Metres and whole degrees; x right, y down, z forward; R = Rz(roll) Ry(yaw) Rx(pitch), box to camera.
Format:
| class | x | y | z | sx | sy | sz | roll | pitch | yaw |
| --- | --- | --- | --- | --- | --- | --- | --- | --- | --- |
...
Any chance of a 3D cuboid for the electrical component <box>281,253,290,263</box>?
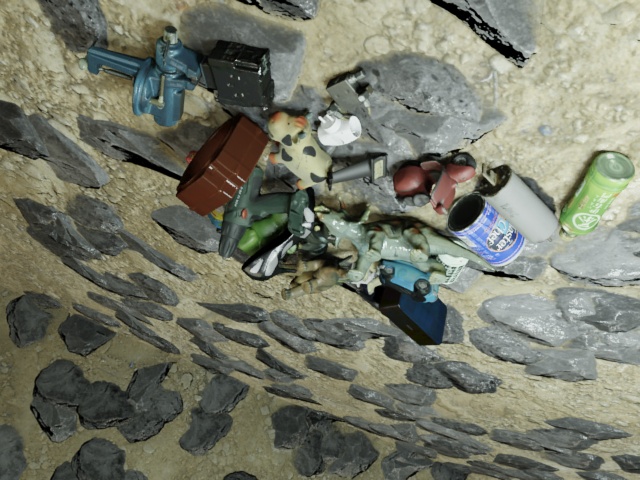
| class | x | y | z | sx | sy | sz | roll | pitch | yaw |
| --- | --- | --- | --- | --- | --- | --- | --- | --- | --- |
| electrical component | -0.101 | 0.002 | 1.497 | 0.075 | 0.048 | 0.119 | 24 | 125 | -9 |

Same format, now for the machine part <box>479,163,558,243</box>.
| class | x | y | z | sx | sy | sz | roll | pitch | yaw |
| --- | --- | --- | --- | --- | --- | --- | --- | --- | --- |
| machine part | 0.397 | -0.069 | 1.073 | 0.243 | 0.079 | 0.079 | 37 | 145 | -27 |

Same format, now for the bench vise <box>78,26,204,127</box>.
| class | x | y | z | sx | sy | sz | roll | pitch | yaw |
| --- | --- | --- | --- | --- | --- | --- | --- | --- | --- |
| bench vise | -0.354 | -0.331 | 1.055 | 0.241 | 0.129 | 0.223 | 16 | 150 | -6 |

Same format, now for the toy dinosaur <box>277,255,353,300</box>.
| class | x | y | z | sx | sy | sz | roll | pitch | yaw |
| --- | --- | --- | --- | --- | --- | --- | --- | --- | --- |
| toy dinosaur | -0.018 | 0.104 | 1.492 | 0.198 | 0.105 | 0.471 | -5 | 177 | -26 |

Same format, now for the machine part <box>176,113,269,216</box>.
| class | x | y | z | sx | sy | sz | roll | pitch | yaw |
| --- | --- | --- | --- | --- | --- | --- | --- | --- | --- |
| machine part | -0.214 | -0.163 | 1.158 | 0.087 | 0.201 | 0.201 | 40 | 145 | -25 |

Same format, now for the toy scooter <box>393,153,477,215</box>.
| class | x | y | z | sx | sy | sz | roll | pitch | yaw |
| --- | --- | --- | --- | --- | --- | --- | --- | --- | --- |
| toy scooter | 0.218 | -0.102 | 1.071 | 0.184 | 0.135 | 0.075 | -7 | 141 | 40 |

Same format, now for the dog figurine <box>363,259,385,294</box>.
| class | x | y | z | sx | sy | sz | roll | pitch | yaw |
| --- | --- | --- | --- | --- | --- | --- | --- | --- | --- |
| dog figurine | 0.205 | 0.053 | 1.381 | 0.191 | 0.121 | 0.172 | -8 | 145 | 17 |

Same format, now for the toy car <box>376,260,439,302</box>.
| class | x | y | z | sx | sy | sz | roll | pitch | yaw |
| --- | --- | --- | --- | --- | --- | --- | --- | --- | --- |
| toy car | 0.221 | 0.081 | 1.301 | 0.162 | 0.103 | 0.109 | 25 | 164 | 13 |

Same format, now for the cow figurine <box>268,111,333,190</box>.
| class | x | y | z | sx | sy | sz | roll | pitch | yaw |
| --- | --- | --- | --- | --- | --- | --- | --- | --- | --- |
| cow figurine | -0.040 | -0.192 | 1.126 | 0.127 | 0.085 | 0.194 | -9 | 142 | 36 |

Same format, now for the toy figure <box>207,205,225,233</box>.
| class | x | y | z | sx | sy | sz | roll | pitch | yaw |
| --- | --- | --- | --- | --- | --- | --- | --- | --- | --- |
| toy figure | -0.252 | -0.087 | 1.417 | 0.082 | 0.089 | 0.180 | 34 | 154 | 6 |

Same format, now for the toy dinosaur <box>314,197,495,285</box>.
| class | x | y | z | sx | sy | sz | roll | pitch | yaw |
| --- | --- | --- | --- | --- | --- | --- | --- | --- | --- |
| toy dinosaur | 0.183 | 0.001 | 1.241 | 0.405 | 0.192 | 0.131 | 7 | 136 | 0 |

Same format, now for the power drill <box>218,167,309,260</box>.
| class | x | y | z | sx | sy | sz | roll | pitch | yaw |
| --- | --- | --- | --- | --- | --- | --- | --- | --- | --- |
| power drill | -0.133 | -0.055 | 1.260 | 0.208 | 0.232 | 0.086 | 7 | 174 | 31 |

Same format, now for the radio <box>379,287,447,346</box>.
| class | x | y | z | sx | sy | sz | roll | pitch | yaw |
| --- | --- | --- | --- | --- | --- | --- | --- | --- | --- |
| radio | 0.267 | 0.191 | 1.508 | 0.073 | 0.131 | 0.229 | -10 | 138 | 41 |

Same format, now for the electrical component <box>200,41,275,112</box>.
| class | x | y | z | sx | sy | sz | roll | pitch | yaw |
| --- | --- | --- | --- | --- | --- | --- | --- | --- | --- |
| electrical component | -0.159 | -0.314 | 1.030 | 0.134 | 0.058 | 0.114 | 12 | 147 | 12 |

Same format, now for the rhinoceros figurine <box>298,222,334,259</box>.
| class | x | y | z | sx | sy | sz | roll | pitch | yaw |
| --- | --- | --- | --- | --- | --- | --- | --- | --- | --- |
| rhinoceros figurine | -0.003 | -0.004 | 1.396 | 0.112 | 0.073 | 0.190 | 7 | 156 | -8 |

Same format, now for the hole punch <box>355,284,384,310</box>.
| class | x | y | z | sx | sy | sz | roll | pitch | yaw |
| --- | --- | --- | --- | --- | --- | --- | --- | --- | --- |
| hole punch | 0.185 | 0.164 | 1.578 | 0.142 | 0.092 | 0.116 | 38 | 172 | -32 |

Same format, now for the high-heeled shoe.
| class | x | y | z | sx | sy | sz | roll | pitch | yaw |
| --- | --- | --- | --- | --- | --- | --- | --- | --- | --- |
| high-heeled shoe | -0.101 | -0.017 | 1.299 | 0.145 | 0.248 | 0.086 | 9 | -171 | -24 |

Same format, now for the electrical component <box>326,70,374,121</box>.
| class | x | y | z | sx | sy | sz | roll | pitch | yaw |
| --- | --- | --- | --- | --- | --- | --- | --- | --- | --- |
| electrical component | 0.053 | -0.264 | 0.995 | 0.102 | 0.045 | 0.078 | -7 | 141 | 38 |

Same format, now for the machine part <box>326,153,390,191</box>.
| class | x | y | z | sx | sy | sz | roll | pitch | yaw |
| --- | --- | --- | --- | --- | --- | --- | --- | --- | --- |
| machine part | 0.079 | -0.143 | 1.139 | 0.139 | 0.039 | 0.084 | -17 | 151 | -1 |

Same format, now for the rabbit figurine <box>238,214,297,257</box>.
| class | x | y | z | sx | sy | sz | roll | pitch | yaw |
| --- | --- | --- | --- | --- | --- | --- | --- | --- | --- |
| rabbit figurine | -0.121 | -0.026 | 1.374 | 0.170 | 0.121 | 0.159 | -37 | 127 | 6 |
